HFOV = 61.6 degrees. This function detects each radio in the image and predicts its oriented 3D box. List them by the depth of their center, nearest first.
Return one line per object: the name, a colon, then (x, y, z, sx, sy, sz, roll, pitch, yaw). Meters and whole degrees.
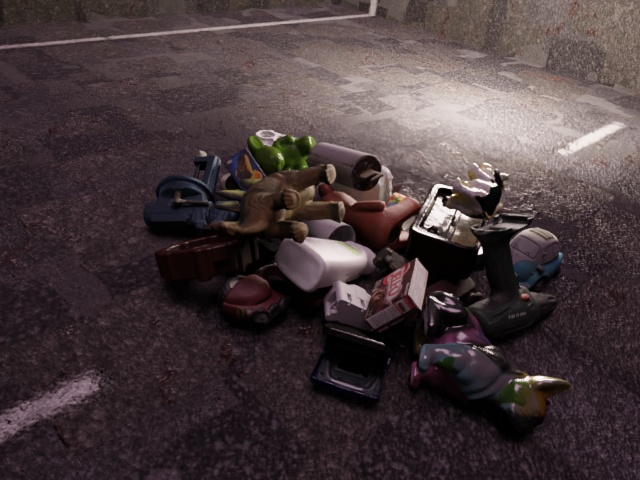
radio: (0.253, -0.025, 1.046, 0.131, 0.073, 0.229, 18, 33, 15)

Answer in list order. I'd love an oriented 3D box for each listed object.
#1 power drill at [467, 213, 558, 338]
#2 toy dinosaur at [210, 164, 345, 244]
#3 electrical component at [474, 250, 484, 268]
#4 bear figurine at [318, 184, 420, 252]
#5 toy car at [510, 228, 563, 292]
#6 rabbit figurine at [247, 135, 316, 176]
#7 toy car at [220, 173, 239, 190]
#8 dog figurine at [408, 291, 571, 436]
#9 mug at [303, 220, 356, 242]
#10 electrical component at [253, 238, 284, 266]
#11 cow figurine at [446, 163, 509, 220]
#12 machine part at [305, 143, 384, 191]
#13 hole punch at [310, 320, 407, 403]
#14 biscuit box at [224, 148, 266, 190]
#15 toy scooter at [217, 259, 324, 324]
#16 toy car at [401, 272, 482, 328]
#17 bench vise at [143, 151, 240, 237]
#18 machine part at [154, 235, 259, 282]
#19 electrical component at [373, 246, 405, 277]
power drill: (0.330, 0.060, 0.929, 0.232, 0.207, 0.086, -17, 21, -32)
toy dinosaur: (-0.063, -0.075, 0.941, 0.199, 0.105, 0.471, 0, 15, 25)
electrical component: (0.294, 0.007, 1.126, 0.115, 0.058, 0.134, -13, 38, -25)
bear figurine: (0.089, -0.049, 1.123, 0.196, 0.120, 0.132, 28, 35, 37)
toy car: (0.430, 0.029, 1.079, 0.162, 0.102, 0.109, -19, 43, -32)
rabbit figurine: (-0.104, -0.200, 1.275, 0.159, 0.121, 0.170, 19, 16, 19)
toy car: (-0.134, -0.108, 1.223, 0.202, 0.056, 0.073, 23, 30, 21)
dog figurine: (0.248, 0.182, 0.801, 0.219, 0.108, 0.191, 15, 52, 3)
mug: (-0.002, -0.003, 1.074, 0.109, 0.080, 0.107, -25, 33, -30)
electrical component: (-0.108, 0.014, 1.048, 0.075, 0.047, 0.119, -24, 46, -38)
cow figurine: (0.321, -0.097, 1.043, 0.098, 0.068, 0.167, 31, 43, 22)
machine part: (0.048, -0.155, 1.123, 0.079, 0.079, 0.243, -15, 24, -30)
hole punch: (0.053, 0.178, 0.810, 0.142, 0.092, 0.115, 12, 1, 13)
biscuit box: (-0.128, -0.099, 1.135, 0.063, 0.059, 0.203, -33, 64, -4)
toy scooter: (-0.073, 0.095, 0.910, 0.135, 0.075, 0.184, 29, 34, 28)
toy car: (0.205, 0.109, 0.958, 0.202, 0.053, 0.089, -23, 62, -37)
bench vise: (-0.241, -0.097, 1.107, 0.224, 0.128, 0.241, -7, 50, 12)
machine part: (-0.195, 0.028, 0.942, 0.179, 0.056, 0.179, -9, 9, 1)
electrical component: (0.146, 0.050, 1.011, 0.102, 0.045, 0.078, 38, 34, -19)
